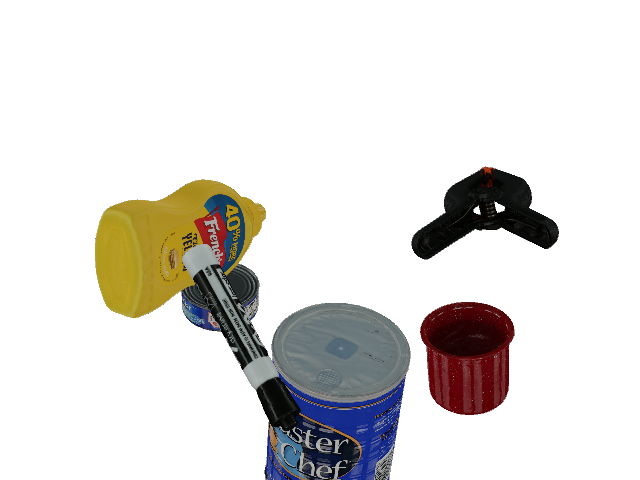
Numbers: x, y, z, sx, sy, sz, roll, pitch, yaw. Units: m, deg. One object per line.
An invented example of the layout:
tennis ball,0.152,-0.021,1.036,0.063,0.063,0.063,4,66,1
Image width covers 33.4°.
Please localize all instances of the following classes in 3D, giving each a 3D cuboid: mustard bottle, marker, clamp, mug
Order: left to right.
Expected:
mustard bottle,-0.114,-0.003,0.958,0.058,0.096,0.191,13,22,33
marker,-0.045,0.055,0.611,0.020,0.121,0.020,-27,-22,-12
mug,0.154,0.115,1.089,0.093,0.081,0.117,9,36,23
clamp,0.156,-0.027,0.943,0.120,0.039,0.171,4,26,19

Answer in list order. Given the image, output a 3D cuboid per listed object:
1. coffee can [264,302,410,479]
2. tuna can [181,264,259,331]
coffee can,0.011,0.134,0.825,0.103,0.140,0.103,3,37,-2
tuna can,-0.110,0.061,1.172,0.086,0.034,0.086,2,35,-2
